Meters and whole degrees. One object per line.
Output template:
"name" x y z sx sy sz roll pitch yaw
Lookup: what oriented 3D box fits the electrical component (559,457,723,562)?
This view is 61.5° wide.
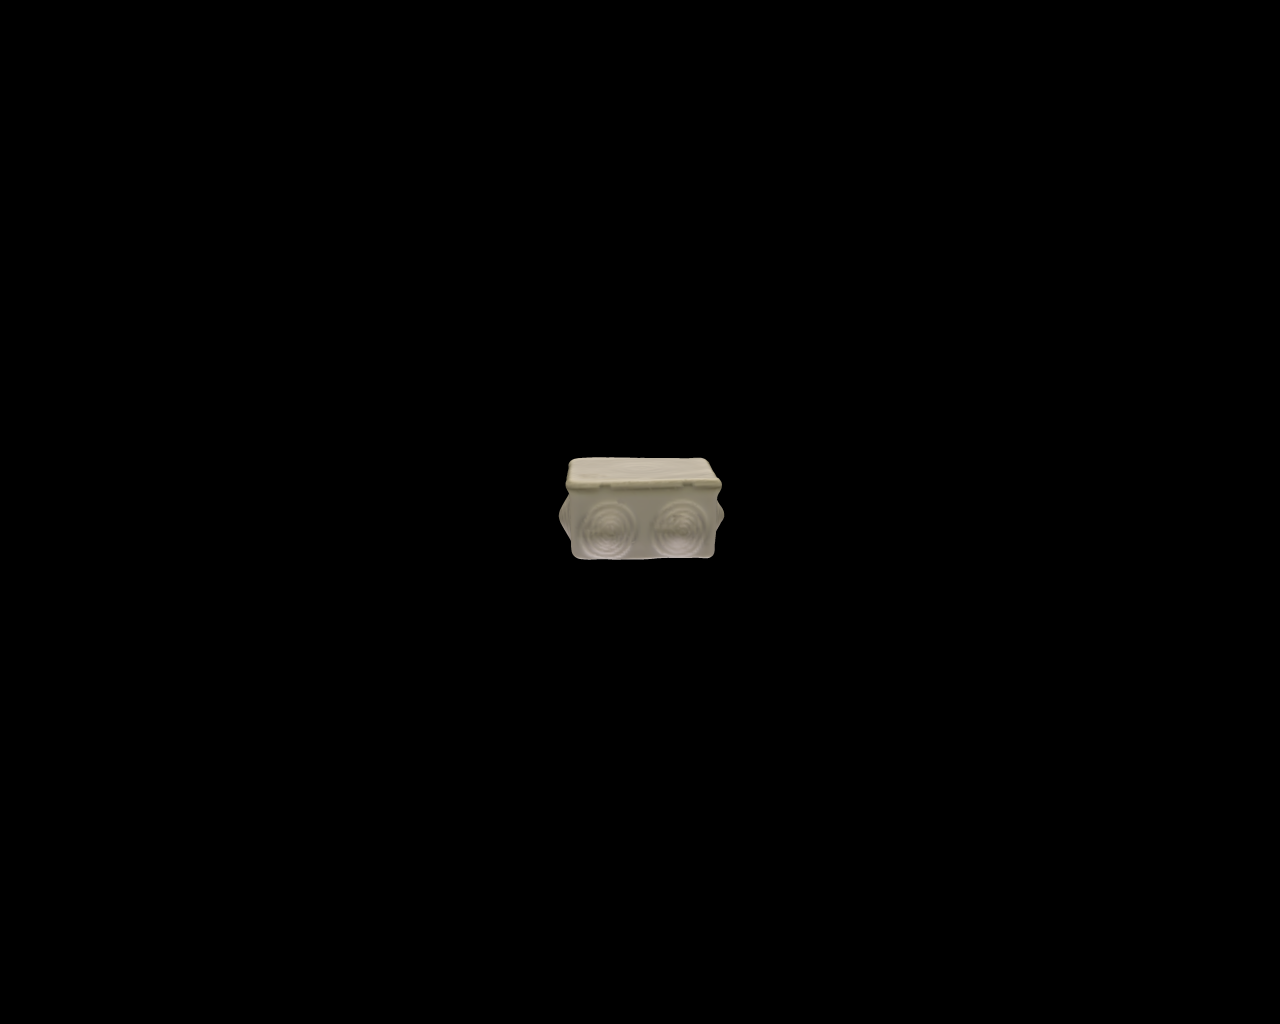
"electrical component" 0.001 -0.003 0.650 0.100 0.048 0.100 0 12 -2
